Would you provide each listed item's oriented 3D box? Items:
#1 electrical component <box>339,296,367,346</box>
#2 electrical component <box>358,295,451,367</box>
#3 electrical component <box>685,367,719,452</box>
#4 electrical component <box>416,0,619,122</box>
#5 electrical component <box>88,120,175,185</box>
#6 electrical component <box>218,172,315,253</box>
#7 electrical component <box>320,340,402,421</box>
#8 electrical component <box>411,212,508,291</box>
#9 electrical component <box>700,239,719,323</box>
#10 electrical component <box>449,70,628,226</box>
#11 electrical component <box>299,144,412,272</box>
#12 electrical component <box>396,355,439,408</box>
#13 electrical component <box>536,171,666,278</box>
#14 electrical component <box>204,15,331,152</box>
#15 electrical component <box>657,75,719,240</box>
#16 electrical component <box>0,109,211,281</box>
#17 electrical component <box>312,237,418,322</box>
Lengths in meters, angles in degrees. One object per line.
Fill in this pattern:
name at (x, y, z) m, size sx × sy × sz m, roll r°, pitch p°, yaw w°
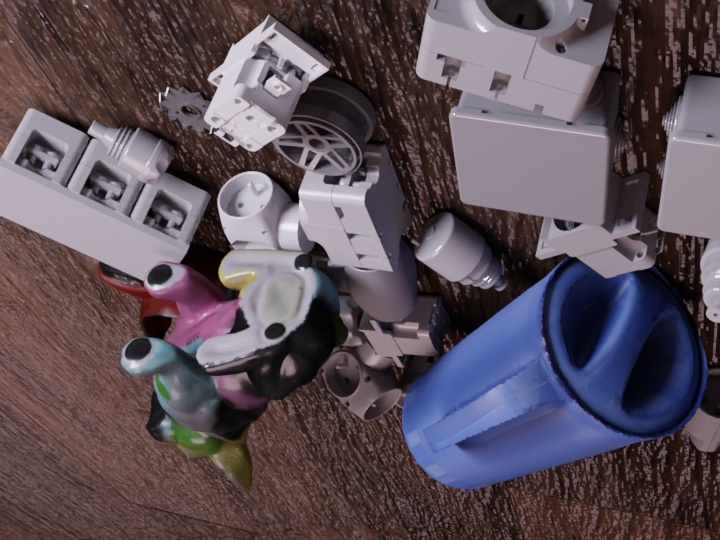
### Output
electrical component at (-0.021, 0.043, 0.927) m, size 0.062 × 0.043 × 0.043 m, roll 0°, pitch 147°, yaw 36°
electrical component at (0.039, 0.045, 0.893) m, size 0.064 × 0.042 × 0.081 m, roll 2°, pitch 149°, yaw 23°
electrical component at (0.283, 0.115, 0.863) m, size 0.043 × 0.043 × 0.081 m, roll 12°, pitch 152°, yaw 14°
electrical component at (0.080, -0.122, 0.548) m, size 0.089 × 0.050 × 0.055 m, roll 17°, pitch 153°, yaw 4°
electrical component at (-0.169, -0.090, 0.787) m, size 0.061 × 0.035 × 0.035 m, roll 29°, pitch 151°, yaw -14°
electrical component at (-0.057, -0.033, 0.809) m, size 0.079 × 0.043 × 0.077 m, roll 6°, pitch 150°, yaw 22°
electrical component at (0.008, 0.079, 0.956) m, size 0.044 × 0.077 × 0.079 m, roll 1°, pitch 133°, yaw -53°
electrical component at (0.075, -0.009, 0.771) m, size 0.078 × 0.040 × 0.040 m, roll 33°, pitch 150°, yaw -26°
electrical component at (0.228, 0.000, 0.656) m, size 0.040 × 0.078 × 0.040 m, roll 22°, pitch 143°, yaw 17°
electrical component at (0.103, -0.075, 0.621) m, size 0.100 × 0.048 × 0.099 m, roll 11°, pitch 152°, yaw 16°
electrical component at (-0.005, -0.044, 0.747) m, size 0.056 × 0.050 × 0.089 m, roll 7°, pitch 150°, yaw 21°
electrical component at (0.055, 0.103, 0.984) m, size 0.040 × 0.046 × 0.040 m, roll 15°, pitch 152°, yaw 8°
electrical component at (0.155, -0.027, 0.684) m, size 0.064 × 0.042 × 0.081 m, roll 33°, pitch 151°, yaw -28°
electrical component at (-0.060, -0.110, 0.647) m, size 0.042 × 0.063 × 0.081 m, roll 33°, pitch 150°, yaw -24°
electrical component at (0.213, -0.057, 0.583) m, size 0.100 × 0.048 × 0.099 m, roll 10°, pitch 152°, yaw 16°
electrical component at (-0.202, -0.056, 0.839) m, size 0.150 × 0.061 × 0.089 m, roll 26°, pitch 153°, yaw -12°
electrical component at (0.000, 0.000, 0.832) m, size 0.079 × 0.044 × 0.077 m, roll 9°, pitch 151°, yaw 20°
